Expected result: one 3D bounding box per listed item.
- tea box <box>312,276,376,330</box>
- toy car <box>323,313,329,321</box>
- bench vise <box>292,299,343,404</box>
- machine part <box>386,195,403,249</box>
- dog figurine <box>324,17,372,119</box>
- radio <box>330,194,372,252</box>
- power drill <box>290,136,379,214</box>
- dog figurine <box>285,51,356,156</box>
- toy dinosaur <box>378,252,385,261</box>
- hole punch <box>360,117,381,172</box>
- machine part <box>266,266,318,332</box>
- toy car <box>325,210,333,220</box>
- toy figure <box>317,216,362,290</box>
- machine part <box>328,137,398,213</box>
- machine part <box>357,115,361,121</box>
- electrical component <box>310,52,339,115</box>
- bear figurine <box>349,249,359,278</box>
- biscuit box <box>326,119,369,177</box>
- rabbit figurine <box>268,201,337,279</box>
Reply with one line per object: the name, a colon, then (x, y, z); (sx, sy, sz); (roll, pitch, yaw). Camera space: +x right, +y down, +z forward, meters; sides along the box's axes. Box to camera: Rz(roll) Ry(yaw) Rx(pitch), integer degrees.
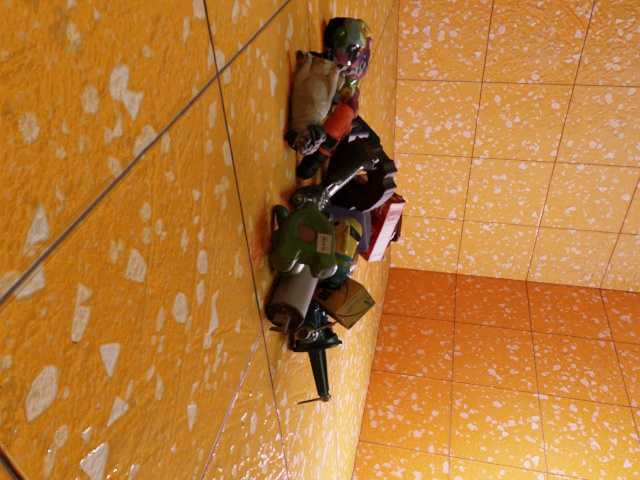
tea box: (0.046, 0.137, 1.302); (0.098, 0.170, 0.068); (-44, 118, -13)
toy car: (0.007, 0.207, 1.488); (0.089, 0.053, 0.202); (-45, 140, -67)
bench vise: (-0.007, 0.257, 1.241); (0.223, 0.129, 0.240); (116, -35, -85)
machine part: (0.162, -0.076, 1.728); (0.087, 0.201, 0.201); (-61, 154, -58)
dog figurine: (0.063, -0.420, 1.345); (0.191, 0.109, 0.219); (-4, 102, -79)
radio: (0.070, -0.056, 1.467); (0.229, 0.131, 0.073); (75, 26, -59)
power drill: (0.030, -0.126, 1.164); (0.207, 0.086, 0.232); (-47, 173, -1)
dog figurine: (-0.014, -0.277, 1.104); (0.172, 0.121, 0.190); (-39, 147, -69)
toy dinosaur: (0.165, -0.117, 1.959); (0.192, 0.131, 0.404); (-57, 145, -66)
hole punch: (0.089, -0.269, 1.511); (0.142, 0.092, 0.116); (45, 72, -25)
machine part: (-0.050, 0.098, 1.096); (0.243, 0.079, 0.079); (-70, 161, -52)
toy car: (-0.003, -0.004, 1.336); (0.073, 0.056, 0.201); (-16, 113, -84)
toy figure: (0.044, 0.031, 1.272); (0.089, 0.082, 0.180); (27, 72, -57)
machine part: (0.099, -0.154, 1.294); (0.056, 0.180, 0.179); (-24, 122, -48)
machine part: (0.053, -0.284, 1.415); (0.139, 0.039, 0.084); (-45, 144, -22)
electrical component: (0.009, -0.354, 1.230); (0.115, 0.058, 0.134); (-34, 128, -72)
bear figurine: (0.039, 0.062, 1.488); (0.195, 0.132, 0.120); (116, -15, -70)
biscuit box: (0.067, -0.215, 1.399); (0.063, 0.059, 0.202); (58, -30, 34)
rabbit figurine: (-0.052, 0.006, 1.009); (0.170, 0.121, 0.159); (135, -46, -61)
